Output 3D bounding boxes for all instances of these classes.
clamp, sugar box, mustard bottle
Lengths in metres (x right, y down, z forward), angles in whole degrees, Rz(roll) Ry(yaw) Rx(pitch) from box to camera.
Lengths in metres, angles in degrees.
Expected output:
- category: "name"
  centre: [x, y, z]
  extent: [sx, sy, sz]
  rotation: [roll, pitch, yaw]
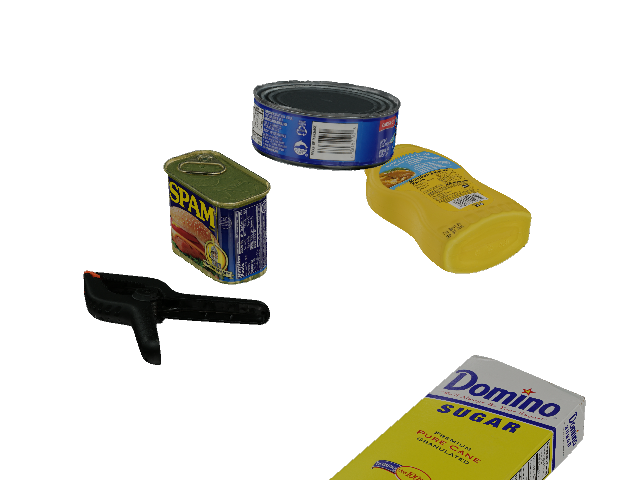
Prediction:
- category: "clamp"
  centre: [-0.181, 0.072, 1.103]
  extent: [0.210, 0.036, 0.164]
  rotation: [14, 20, 30]
- category: "sugar box"
  centre: [0.091, 0.146, 0.704]
  extent: [0.093, 0.048, 0.175]
  rotation: [20, 41, 36]
- category: "mustard bottle"
  centre: [0.097, -0.042, 0.978]
  extent: [0.096, 0.058, 0.192]
  rotation: [-19, 38, -24]

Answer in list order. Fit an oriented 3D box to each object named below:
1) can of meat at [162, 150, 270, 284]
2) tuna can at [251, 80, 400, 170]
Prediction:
- category: "can of meat"
  centre: [-0.089, -0.020, 0.922]
  extent: [0.057, 0.084, 0.102]
  rotation: [-22, 38, -34]
- category: "tuna can"
  centre: [0.003, -0.068, 0.623]
  extent: [0.086, 0.034, 0.086]
  rotation: [4, 20, -2]
